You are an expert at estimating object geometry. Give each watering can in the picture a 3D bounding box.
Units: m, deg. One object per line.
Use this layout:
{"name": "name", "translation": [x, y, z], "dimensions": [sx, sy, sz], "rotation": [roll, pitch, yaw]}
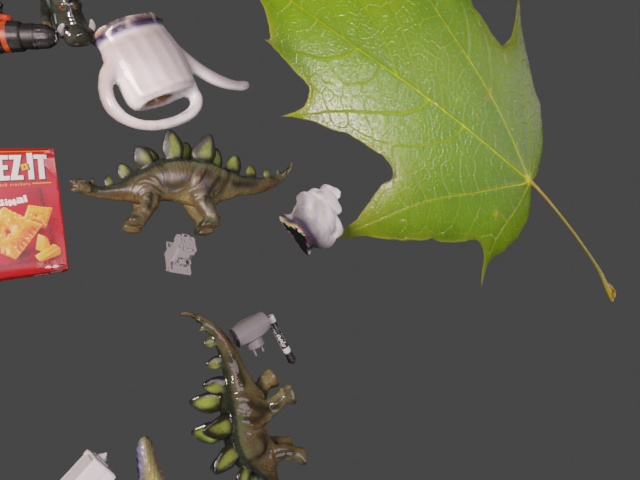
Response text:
{"name": "watering can", "translation": [-0.302, -0.344, 1.032], "dimensions": [0.353, 0.103, 0.223], "rotation": [-39, 105, -46]}

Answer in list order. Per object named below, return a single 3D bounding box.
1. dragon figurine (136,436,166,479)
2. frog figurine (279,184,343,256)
{"name": "dragon figurine", "translation": [-0.225, 0.543, 0.935], "dimensions": [0.243, 0.122, 0.410], "rotation": [4, 90, -41]}
{"name": "frog figurine", "translation": [0.004, -0.059, 1.181], "dimensions": [0.137, 0.121, 0.161], "rotation": [46, 71, 1]}
